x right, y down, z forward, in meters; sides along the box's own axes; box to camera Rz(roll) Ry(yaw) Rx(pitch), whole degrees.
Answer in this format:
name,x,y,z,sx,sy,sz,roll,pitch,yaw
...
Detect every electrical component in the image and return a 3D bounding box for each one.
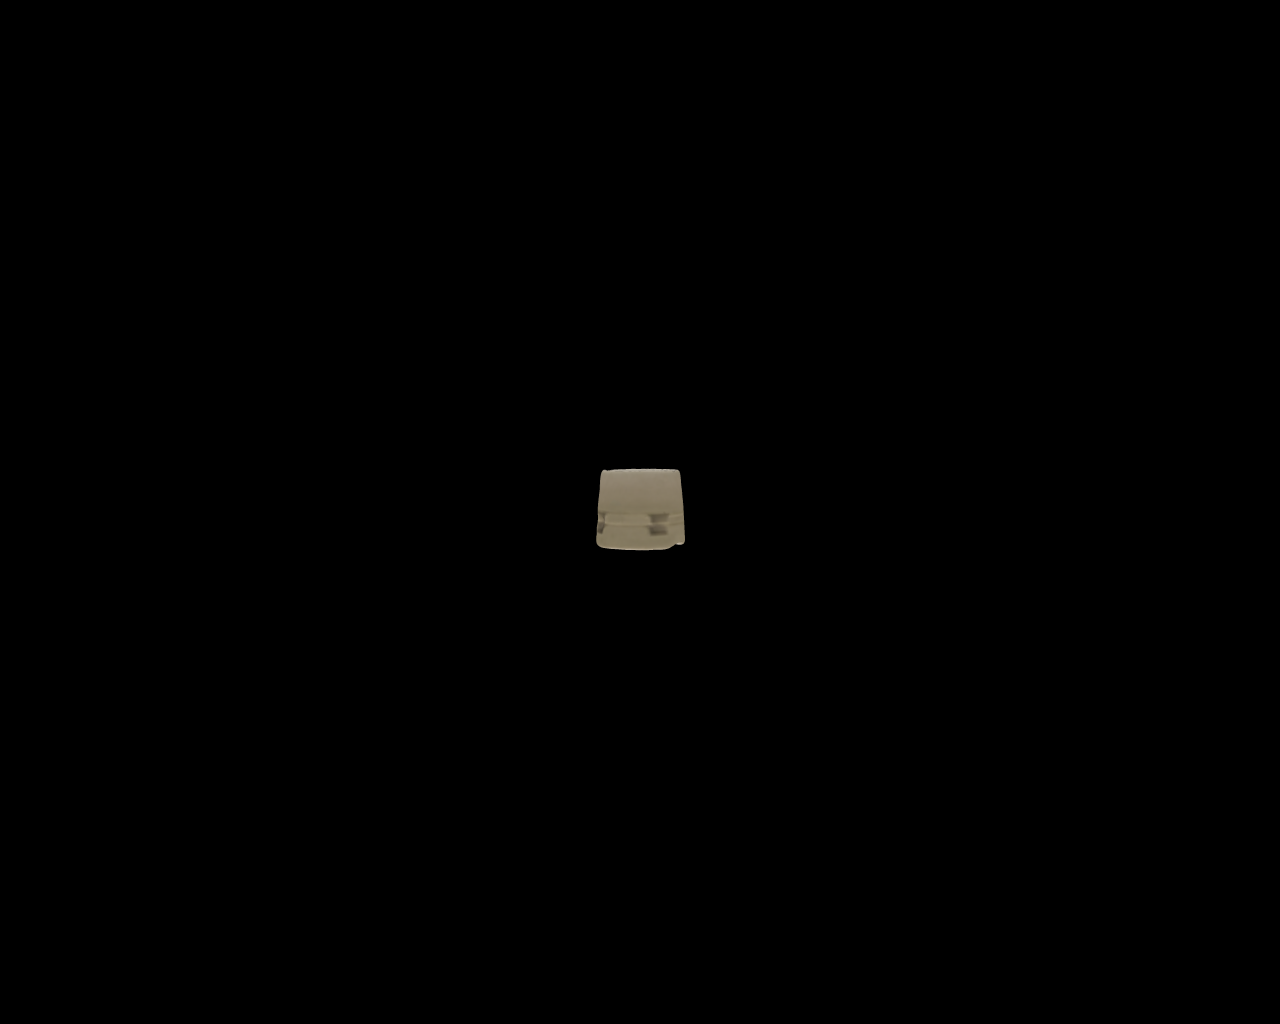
name,x,y,z,sx,sy,sz,roll,pitch,yaw
electrical component,0.001,-0.003,0.650,0.055,0.047,0.055,0,4,0
